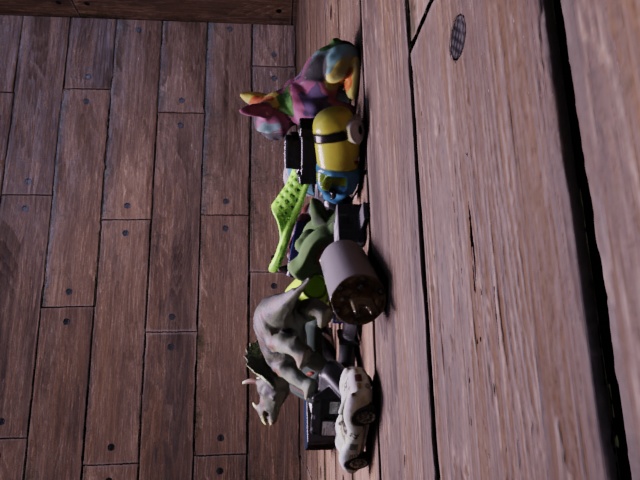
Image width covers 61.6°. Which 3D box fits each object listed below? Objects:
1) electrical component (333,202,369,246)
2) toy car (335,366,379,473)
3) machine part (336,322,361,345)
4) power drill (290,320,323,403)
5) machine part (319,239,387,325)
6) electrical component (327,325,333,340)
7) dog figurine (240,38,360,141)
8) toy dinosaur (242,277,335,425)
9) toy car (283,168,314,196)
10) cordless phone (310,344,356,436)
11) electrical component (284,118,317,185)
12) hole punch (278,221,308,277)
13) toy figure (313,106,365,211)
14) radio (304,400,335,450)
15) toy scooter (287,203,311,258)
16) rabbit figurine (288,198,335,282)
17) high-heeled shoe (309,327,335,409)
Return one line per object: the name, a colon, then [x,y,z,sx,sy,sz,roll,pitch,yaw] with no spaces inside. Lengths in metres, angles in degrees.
electrical component: [0.051,-0.022,0.908,0.119,0.048,0.075,99,169,-70]
toy car: [0.052,0.281,0.834,0.074,0.056,0.201,-97,9,-54]
machine part: [0.054,0.114,0.940,0.084,0.039,0.138,-135,47,-71]
power drill: [0.001,0.256,1.178,0.232,0.086,0.207,-19,69,58]
machine part: [0.045,0.057,0.797,0.243,0.079,0.079,-107,18,-72]
electrical component: [0.009,0.256,1.382,0.102,0.045,0.078,-95,8,-46]
dog figurine: [-0.042,-0.277,1.004,0.108,0.219,0.191,-101,11,-49]
toy dinosaur: [-0.071,0.182,1.017,0.131,0.192,0.404,-41,-38,-43]
toy car: [-0.038,-0.163,1.353,0.161,0.103,0.109,39,-143,-48]
cordless phone: [0.039,0.252,0.977,0.184,0.089,0.146,-78,-7,-51]
electrical component: [0.001,-0.162,0.990,0.058,0.134,0.114,-97,7,-60]
hole punch: [-0.011,0.025,1.181,0.092,0.142,0.116,104,177,-54]
toy figure: [0.029,-0.138,0.923,0.082,0.089,0.180,-109,21,-56]
radio: [-0.005,0.422,1.392,0.131,0.073,0.229,97,174,-59]
toy scooter: [-0.037,-0.018,1.360,0.184,0.075,0.135,-56,-3,-40]
rabbit figurine: [-0.002,-0.003,1.061,0.170,0.121,0.159,-119,38,-69]
high-heeled shoe: [0.004,0.312,1.257,0.145,0.086,0.248,169,96,-84]
